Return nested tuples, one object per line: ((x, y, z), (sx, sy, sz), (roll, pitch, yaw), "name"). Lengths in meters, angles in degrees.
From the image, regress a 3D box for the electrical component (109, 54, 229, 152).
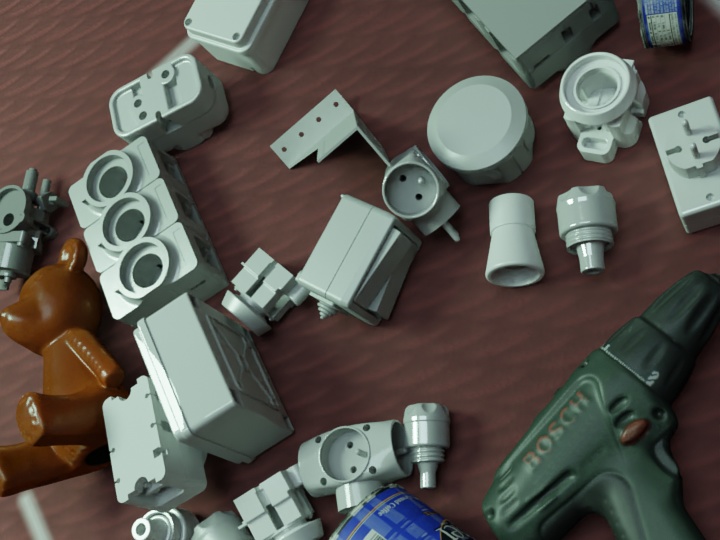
((-0.172, -0.147, 0.987), (0.095, 0.059, 0.053), (-24, 63, 16), "electrical component")

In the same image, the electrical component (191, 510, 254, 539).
((-0.100, 0.220, 0.831), (0.043, 0.043, 0.062), (-44, 60, 5), "electrical component")

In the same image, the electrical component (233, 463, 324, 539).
((-0.059, 0.187, 0.816), (0.066, 0.048, 0.055), (-33, 75, 10), "electrical component")

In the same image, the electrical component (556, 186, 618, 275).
((0.169, -0.028, 0.793), (0.043, 0.043, 0.062), (-10, 69, 22), "electrical component")

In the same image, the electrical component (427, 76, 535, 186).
((0.098, -0.108, 0.850), (0.080, 0.051, 0.080), (-8, 69, 22), "electrical component")

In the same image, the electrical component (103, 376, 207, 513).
((-0.158, 0.137, 0.839), (0.050, 0.056, 0.089), (-33, 54, 20), "electrical component")

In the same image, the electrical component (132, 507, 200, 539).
((-0.155, 0.208, 0.850), (0.043, 0.062, 0.043), (-9, 68, 23), "electrical component")

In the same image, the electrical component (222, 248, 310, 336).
((-0.081, 0.021, 0.893), (0.066, 0.048, 0.055), (38, 83, 30), "electrical component")

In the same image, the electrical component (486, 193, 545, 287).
((0.117, -0.025, 0.819), (0.044, 0.044, 0.065), (-10, 63, 22), "electrical component")

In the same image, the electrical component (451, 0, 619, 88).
((0.128, -0.231, 0.874), (0.089, 0.062, 0.150), (-39, 60, 8), "electrical component")

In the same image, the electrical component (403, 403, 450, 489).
((0.050, 0.131, 0.798), (0.035, 0.035, 0.061), (-8, 72, 23), "electrical component")

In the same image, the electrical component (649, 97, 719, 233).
((0.238, -0.081, 0.760), (0.047, 0.076, 0.083), (-19, 65, 18), "electrical component")

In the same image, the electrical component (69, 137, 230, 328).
((-0.191, -0.032, 0.953), (0.089, 0.062, 0.150), (-33, 61, 11), "electrical component")

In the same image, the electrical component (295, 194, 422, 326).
((0.000, 0.000, 0.851), (0.061, 0.062, 0.096), (26, 84, 30), "electrical component")

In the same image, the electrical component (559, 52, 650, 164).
((0.184, -0.129, 0.814), (0.058, 0.057, 0.078), (14, 78, 29), "electrical component")

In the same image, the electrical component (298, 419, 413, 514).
((-0.001, 0.159, 0.805), (0.077, 0.044, 0.079), (-17, 66, 18), "electrical component")

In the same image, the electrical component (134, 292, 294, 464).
((-0.114, 0.087, 0.848), (0.056, 0.109, 0.108), (-33, 61, 8), "electrical component")

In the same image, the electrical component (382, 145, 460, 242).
((0.052, -0.054, 0.844), (0.044, 0.077, 0.079), (-40, 97, 10), "electrical component")

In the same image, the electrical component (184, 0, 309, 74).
((-0.100, -0.248, 0.990), (0.078, 0.057, 0.113), (23, 83, 30), "electrical component")
